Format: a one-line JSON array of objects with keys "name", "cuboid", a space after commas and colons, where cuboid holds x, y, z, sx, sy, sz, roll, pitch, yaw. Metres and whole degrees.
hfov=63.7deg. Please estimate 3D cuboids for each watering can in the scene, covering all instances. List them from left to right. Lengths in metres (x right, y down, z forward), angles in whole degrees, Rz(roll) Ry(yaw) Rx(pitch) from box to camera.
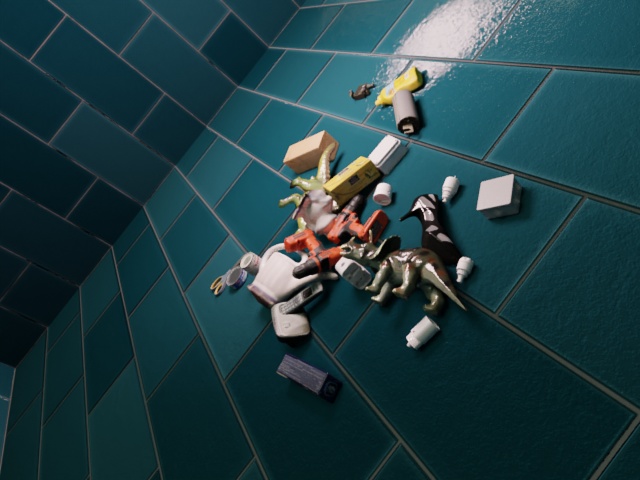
[{"name": "watering can", "cuboid": [-0.104, 0.127, 1.655, 0.351, 0.102, 0.226, 25, 76, 49]}]

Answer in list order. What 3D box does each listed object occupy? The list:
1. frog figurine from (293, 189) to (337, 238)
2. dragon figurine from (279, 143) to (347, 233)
[{"name": "frog figurine", "cuboid": [0.005, -0.085, 1.695, 0.135, 0.159, 0.124, -59, 2, 20]}, {"name": "dragon figurine", "cuboid": [0.008, -0.158, 1.827, 0.245, 0.120, 0.412, 28, 83, 40]}]
